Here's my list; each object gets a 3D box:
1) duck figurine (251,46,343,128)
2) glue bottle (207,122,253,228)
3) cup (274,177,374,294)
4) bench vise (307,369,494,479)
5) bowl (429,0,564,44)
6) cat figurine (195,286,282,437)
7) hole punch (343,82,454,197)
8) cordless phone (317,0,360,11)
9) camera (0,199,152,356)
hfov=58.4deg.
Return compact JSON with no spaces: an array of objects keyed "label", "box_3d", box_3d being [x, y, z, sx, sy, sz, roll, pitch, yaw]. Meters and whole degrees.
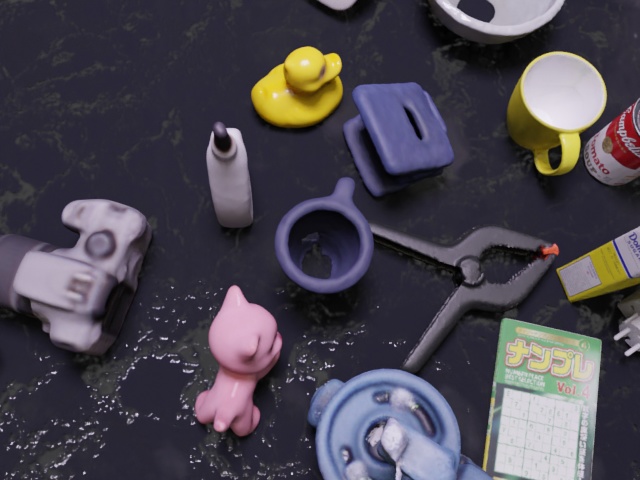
[{"label":"duck figurine","box_3d":[-0.023,-0.171,0.614,0.104,0.086,0.077,-17,77,-9]},{"label":"glue bottle","box_3d":[-0.086,-0.069,0.536,0.037,0.173,0.078,-4,76,-6]},{"label":"cup","box_3d":[0.005,0.002,0.566,0.091,0.095,0.118,19,75,0]},{"label":"bench vise","box_3d":[0.093,0.176,0.464,0.207,0.219,0.121,16,75,0]},{"label":"bowl","box_3d":[0.193,-0.294,0.670,0.167,0.074,0.167,1,75,-5]},{"label":"cat figurine","box_3d":[-0.074,0.112,0.519,0.067,0.117,0.128,15,75,0]},{"label":"hole punch","box_3d":[0.086,-0.116,0.606,0.101,0.091,0.108,-21,78,-10]},{"label":"cordless phone","box_3d":[0.007,-0.354,0.613,0.147,0.185,0.094,35,75,5]},{"label":"camera","box_3d":[-0.247,0.023,0.536,0.137,0.101,0.143,16,75,0]}]
